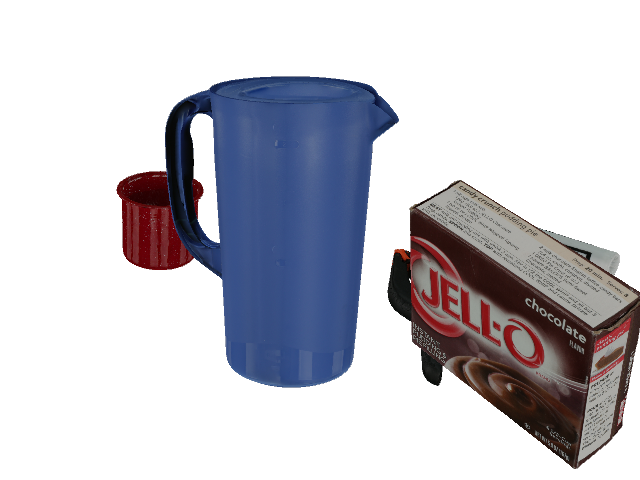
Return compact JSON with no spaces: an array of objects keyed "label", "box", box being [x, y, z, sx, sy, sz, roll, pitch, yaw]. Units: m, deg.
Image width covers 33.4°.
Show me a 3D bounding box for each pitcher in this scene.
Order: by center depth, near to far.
[{"label":"pitcher","box":[-0.034,-0.011,0.869,0.144,0.243,0.149,-9,20,-32]}]

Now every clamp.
[{"label":"clamp","box":[0.129,0.070,1.064,0.120,0.039,0.171,-3,44,-23]}]

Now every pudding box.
[{"label":"pudding box","box":[0.090,0.037,0.493,0.039,0.090,0.114,-33,48,-27]}]

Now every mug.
[{"label":"mug","box":[-0.181,-0.026,1.175,0.093,0.081,0.117,-11,31,-28]}]

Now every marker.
[{"label":"marker","box":[0.160,0.000,0.783,0.121,0.020,0.020,21,12,34]}]
